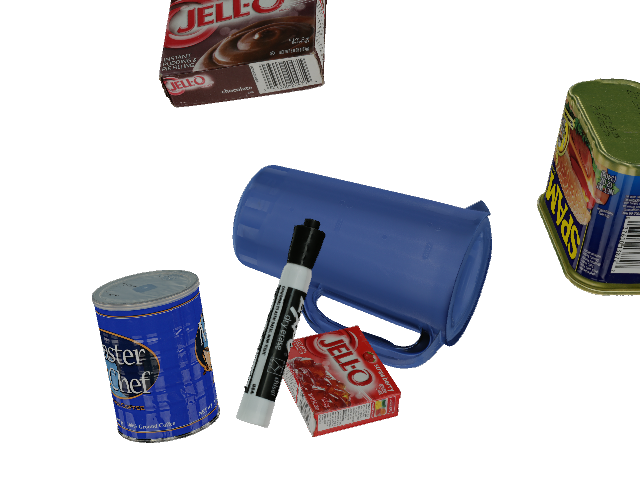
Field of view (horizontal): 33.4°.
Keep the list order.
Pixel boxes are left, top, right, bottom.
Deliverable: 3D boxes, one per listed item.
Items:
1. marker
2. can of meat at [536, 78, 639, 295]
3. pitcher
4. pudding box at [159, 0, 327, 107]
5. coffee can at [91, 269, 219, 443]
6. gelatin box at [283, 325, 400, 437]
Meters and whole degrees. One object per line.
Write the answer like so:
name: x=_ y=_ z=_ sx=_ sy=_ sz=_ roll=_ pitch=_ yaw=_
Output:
marker: x=-0.021 y=0.046 z=0.608 sx=0.020 sy=0.121 sz=0.020 roll=16 pitch=-9 yaw=3
can of meat: x=0.166 y=-0.033 z=0.606 sx=0.057 sy=0.084 sz=0.102 roll=1 pitch=37 yaw=-5
pitcher: x=0.036 y=0.015 z=1.045 sx=0.243 sy=0.145 sz=0.149 roll=17 pitch=22 yaw=20
pudding box: x=-0.053 y=-0.144 z=0.753 sx=0.113 sy=0.090 sz=0.039 roll=-5 pitch=-36 yaw=9
coffee can: x=-0.158 y=0.110 z=1.036 sx=0.103 sy=0.140 sz=0.103 roll=-7 pitch=15 yaw=2
gelatin box: x=0.013 y=0.110 z=0.851 sx=0.073 sy=0.030 sz=0.089 roll=-10 pitch=37 yaw=-18
